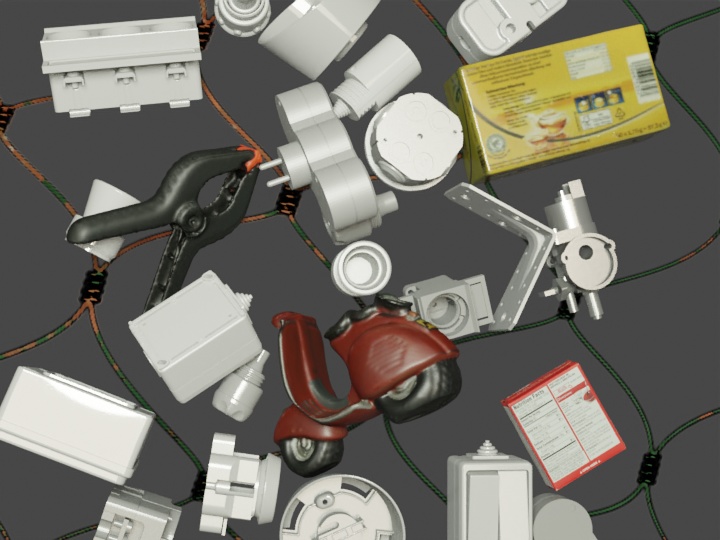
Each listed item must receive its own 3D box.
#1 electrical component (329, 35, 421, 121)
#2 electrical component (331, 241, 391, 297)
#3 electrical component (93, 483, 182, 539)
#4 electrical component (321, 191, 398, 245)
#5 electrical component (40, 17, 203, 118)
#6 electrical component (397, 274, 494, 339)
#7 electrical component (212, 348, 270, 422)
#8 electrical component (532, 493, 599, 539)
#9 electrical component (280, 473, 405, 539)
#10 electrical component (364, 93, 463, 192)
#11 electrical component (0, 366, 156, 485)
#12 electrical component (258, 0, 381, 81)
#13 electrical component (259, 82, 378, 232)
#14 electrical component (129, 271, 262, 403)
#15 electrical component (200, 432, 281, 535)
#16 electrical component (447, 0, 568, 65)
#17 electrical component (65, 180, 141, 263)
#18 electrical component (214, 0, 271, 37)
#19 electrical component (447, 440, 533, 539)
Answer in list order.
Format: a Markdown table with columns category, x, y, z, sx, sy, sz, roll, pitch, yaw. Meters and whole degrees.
| category | x | y | z | sx | sy | sz | roll | pitch | yaw |
| --- | --- | --- | --- | --- | --- | --- | --- | --- | --- |
| electrical component | 0.008 | -0.158 | 0.918 | 0.081 | 0.043 | 0.043 | -42 | 93 | -9 |
| electrical component | 0.000 | 0.000 | 0.900 | 0.045 | 0.055 | 0.045 | 1 | 86 | -8 |
| electrical component | -0.175 | 0.203 | 0.845 | 0.056 | 0.089 | 0.050 | 20 | 84 | -7 |
| electrical component | 0.001 | -0.049 | 0.910 | 0.062 | 0.043 | 0.043 | -20 | 90 | -10 |
| electrical component | -0.191 | -0.165 | 0.876 | 0.121 | 0.078 | 0.063 | -7 | 117 | -9 |
| electrical component | 0.066 | 0.031 | 0.903 | 0.081 | 0.064 | 0.042 | -15 | 104 | -9 |
| electrical component | -0.095 | 0.093 | 0.892 | 0.035 | 0.035 | 0.061 | 31 | 80 | -5 |
| electrical component | 0.195 | 0.253 | 0.904 | 0.052 | 0.074 | 0.138 | -35 | 92 | -9 |
| electrical component | -0.017 | 0.214 | 0.880 | 0.099 | 0.064 | 0.099 | 0 | 86 | -8 |
| electrical component | 0.046 | -0.109 | 0.916 | 0.080 | 0.051 | 0.080 | 1 | 86 | -8 |
| electrical component | -0.219 | 0.118 | 0.835 | 0.109 | 0.109 | 0.056 | 23 | 81 | -6 |
| electrical component | -0.031 | -0.207 | 0.890 | 0.064 | 0.099 | 0.099 | 39 | 82 | -10 |
| electrical component | -0.045 | -0.089 | 0.879 | 0.074 | 0.052 | 0.138 | -21 | 59 | -9 |
| electrical component | -0.125 | 0.053 | 0.869 | 0.096 | 0.061 | 0.061 | -33 | 52 | -12 |
| electrical component | -0.096 | 0.175 | 0.875 | 0.057 | 0.058 | 0.078 | 9 | 85 | -5 |
| electrical component | 0.125 | -0.221 | 0.931 | 0.095 | 0.059 | 0.053 | -38 | 92 | -9 |
| electrical component | -0.209 | -0.040 | 0.878 | 0.045 | 0.045 | 0.055 | 28 | 83 | -6 |
| electrical component | -0.097 | -0.224 | 0.897 | 0.048 | 0.062 | 0.048 | 1 | 87 | -8 |
| electrical component | 0.109 | 0.192 | 0.901 | 0.062 | 0.061 | 0.096 | 1 | 86 | -8 |
